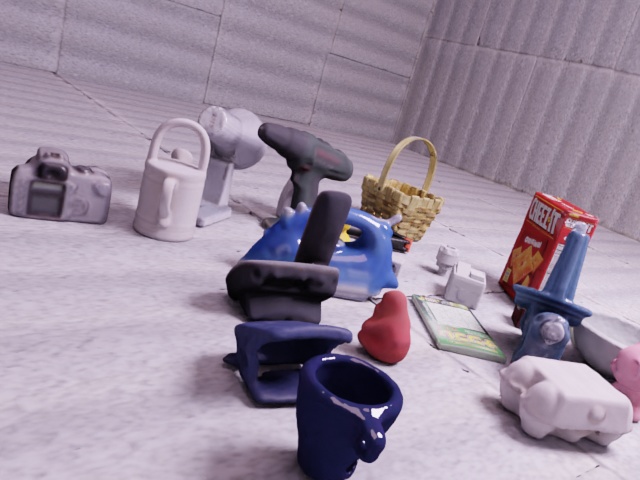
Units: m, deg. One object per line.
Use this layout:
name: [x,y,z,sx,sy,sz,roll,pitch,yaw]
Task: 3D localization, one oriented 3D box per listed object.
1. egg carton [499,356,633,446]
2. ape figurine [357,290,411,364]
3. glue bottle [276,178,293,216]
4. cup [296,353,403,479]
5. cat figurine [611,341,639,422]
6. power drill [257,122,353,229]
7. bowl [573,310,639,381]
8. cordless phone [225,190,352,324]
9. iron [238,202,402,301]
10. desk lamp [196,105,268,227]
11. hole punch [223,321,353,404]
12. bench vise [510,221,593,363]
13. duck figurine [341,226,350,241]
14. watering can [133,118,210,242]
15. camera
egg carton: [0.298,0.197,0.698,0.150,0.069,0.107,11,17,-18]
ape figurine: [0.090,0.107,0.747,0.078,0.092,0.076,8,19,-28]
glue bottle: [-0.039,-0.128,1.245,0.078,0.173,0.037,6,19,-31]
cup: [0.020,0.165,0.485,0.092,0.095,0.117,10,17,-20]
cat figurine: [0.449,0.186,0.794,0.128,0.118,0.067,6,20,-33]
power drill: [-0.043,-0.114,1.134,0.230,0.208,0.075,3,21,-39]
bowl: [0.478,0.180,0.917,0.167,0.075,0.167,15,16,-4]
cordless phone: [-0.037,0.013,0.767,0.148,0.185,0.093,6,19,-32]
iron: [0.008,0.003,0.920,0.259,0.141,0.118,11,17,-19]
desk lamp: [-0.194,-0.152,1.102,0.117,0.213,0.203,19,17,10]
hole punch: [-0.035,0.112,0.612,0.109,0.091,0.100,6,19,-31]
bench vise: [0.362,0.088,0.849,0.121,0.220,0.207,16,16,-2]
duck figurine: [0.032,-0.029,1.146,0.078,0.086,0.104,10,18,-21]
watering can: [-0.241,-0.106,0.942,0.101,0.194,0.172,6,20,-32]
camera: [-0.414,-0.098,0.912,0.144,0.101,0.136,6,19,-32]
